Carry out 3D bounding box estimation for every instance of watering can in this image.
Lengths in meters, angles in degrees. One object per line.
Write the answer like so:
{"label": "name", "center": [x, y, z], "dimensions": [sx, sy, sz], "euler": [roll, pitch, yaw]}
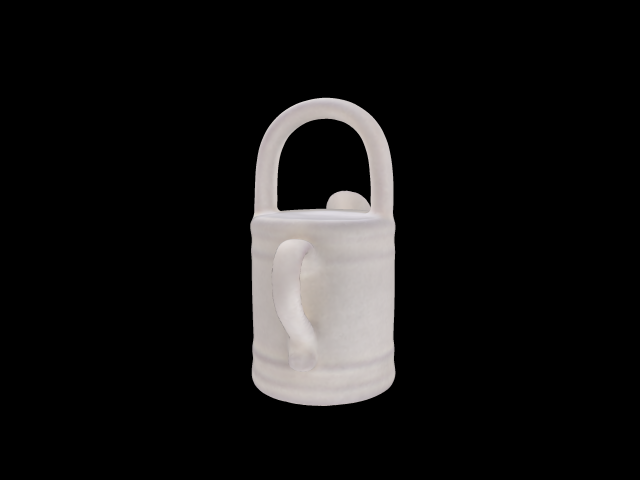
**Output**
{"label": "watering can", "center": [0.001, 0.001, 0.400], "dimensions": [0.101, 0.194, 0.172], "euler": [-1, 7, -7]}
